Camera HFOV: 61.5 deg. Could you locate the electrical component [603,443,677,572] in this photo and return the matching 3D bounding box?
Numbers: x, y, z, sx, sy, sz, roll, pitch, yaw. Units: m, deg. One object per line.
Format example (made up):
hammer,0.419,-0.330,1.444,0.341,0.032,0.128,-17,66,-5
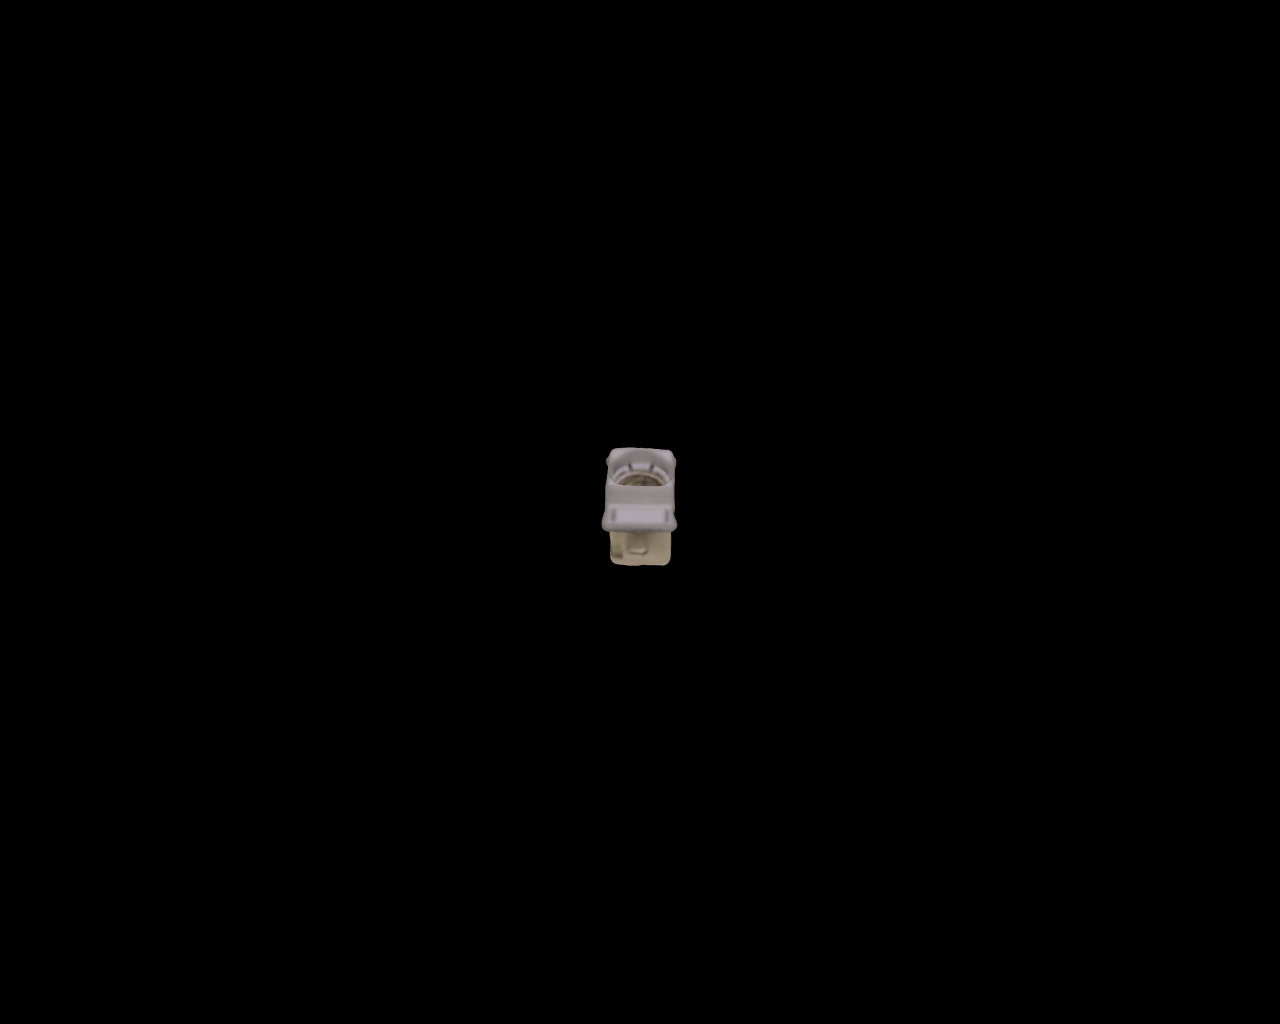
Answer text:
electrical component,0.001,-0.003,0.650,0.042,0.063,0.081,1,35,2
